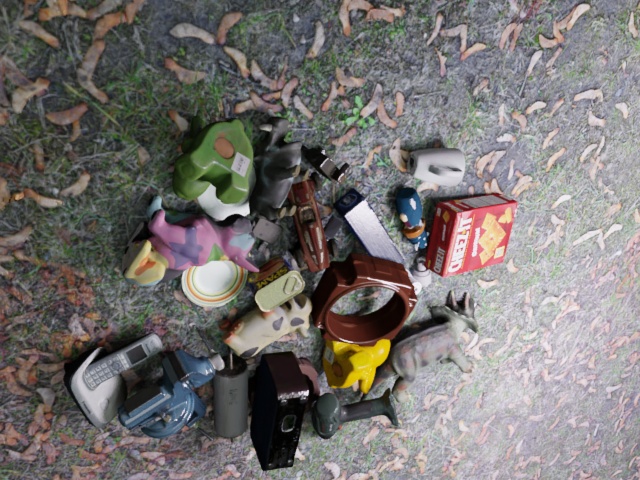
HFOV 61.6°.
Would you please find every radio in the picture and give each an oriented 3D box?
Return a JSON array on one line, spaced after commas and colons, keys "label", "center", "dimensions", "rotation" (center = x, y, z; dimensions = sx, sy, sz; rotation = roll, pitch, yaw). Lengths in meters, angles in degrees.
[{"label": "radio", "center": [-0.089, 0.363, 1.135], "dimensions": [0.073, 0.131, 0.229], "rotation": [-1, 116, -23]}]

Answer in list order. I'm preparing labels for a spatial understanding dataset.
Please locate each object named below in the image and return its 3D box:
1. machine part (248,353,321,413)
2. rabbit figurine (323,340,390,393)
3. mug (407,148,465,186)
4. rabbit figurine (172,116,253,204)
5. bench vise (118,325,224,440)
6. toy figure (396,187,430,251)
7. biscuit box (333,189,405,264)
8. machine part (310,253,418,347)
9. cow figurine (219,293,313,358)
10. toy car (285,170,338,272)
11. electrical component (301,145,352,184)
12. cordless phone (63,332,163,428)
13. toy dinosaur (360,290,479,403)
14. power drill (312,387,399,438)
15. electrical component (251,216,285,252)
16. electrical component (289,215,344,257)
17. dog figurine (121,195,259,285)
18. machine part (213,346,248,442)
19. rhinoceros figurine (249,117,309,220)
[{"label": "machine part", "center": [-0.085, 0.344, 1.241], "dimensions": [0.179, 0.056, 0.179], "rotation": [-11, 119, -20]}, {"label": "rabbit figurine", "center": [0.100, 0.286, 1.272], "dimensions": [0.173, 0.122, 0.162], "rotation": [-20, 125, -38]}, {"label": "mug", "center": [0.245, -0.152, 1.137], "dimensions": [0.107, 0.110, 0.080], "rotation": [1, 119, -14]}, {"label": "rabbit figurine", "center": [-0.201, -0.134, 0.910], "dimensions": [0.121, 0.170, 0.159], "rotation": [22, 61, -34]}, {"label": "bench vise", "center": [-0.281, 0.319, 1.093], "dimensions": [0.223, 0.129, 0.240], "rotation": [-41, 146, -20]}, {"label": "toy figure", "center": [0.207, -0.045, 1.195], "dimensions": [0.064, 0.058, 0.154], "rotation": [-25, 127, -7]}, {"label": "biscuit box", "center": [0.107, -0.015, 1.158], "dimensions": [0.063, 0.059, 0.202], "rotation": [-39, 125, -3]}, {"label": "machine part", "center": [0.093, 0.136, 1.167], "dimensions": [0.201, 0.087, 0.201], "rotation": [13, 126, -20]}, {"label": "cow figurine", "center": [-0.101, 0.180, 1.137], "dimensions": [0.195, 0.086, 0.127], "rotation": [-33, 125, -5]}, {"label": "toy car", "center": [-0.024, -0.037, 1.051], "dimensions": [0.089, 0.053, 0.202], "rotation": [-15, 95, -11]}, {"label": "electrical component", "center": [0.013, -0.148, 1.029], "dimensions": [0.045, 0.102, 0.078], "rotation": [-48, 134, -3]}, {"label": "cordless phone", "center": [-0.383, 0.259, 1.041], "dimensions": [0.184, 0.089, 0.146], "rotation": [-25, 122, -18]}, {"label": "toy dinosaur", "center": [0.248, 0.274, 1.339], "dimensions": [0.405, 0.131, 0.192], "rotation": [-27, 110, -7]}, {"label": "power drill", "center": [0.082, 0.419, 1.291], "dimensions": [0.207, 0.086, 0.231], "rotation": [-6, 144, 7]}, {"label": "electrical component", "center": [-0.111, -0.022, 1.072], "dimensions": [0.063, 0.021, 0.094], "rotation": [24, 102, -32]}, {"label": "electrical component", "center": [-0.002, -0.003, 1.117], "dimensions": [0.074, 0.048, 0.119], "rotation": [23, 102, -33]}, {"label": "dog figurine", "center": [-0.222, 0.022, 0.973], "dimensions": [0.219, 0.109, 0.191], "rotation": [25, 99, -26]}, {"label": "machine part", "center": [-0.195, 0.342, 1.172], "dimensions": [0.079, 0.079, 0.243], "rotation": [-6, 117, -23]}, {"label": "rhinoceros figurine", "center": [-0.082, -0.128, 0.986], "dimensions": [0.073, 0.112, 0.190], "rotation": [-19, 124, -68]}]
